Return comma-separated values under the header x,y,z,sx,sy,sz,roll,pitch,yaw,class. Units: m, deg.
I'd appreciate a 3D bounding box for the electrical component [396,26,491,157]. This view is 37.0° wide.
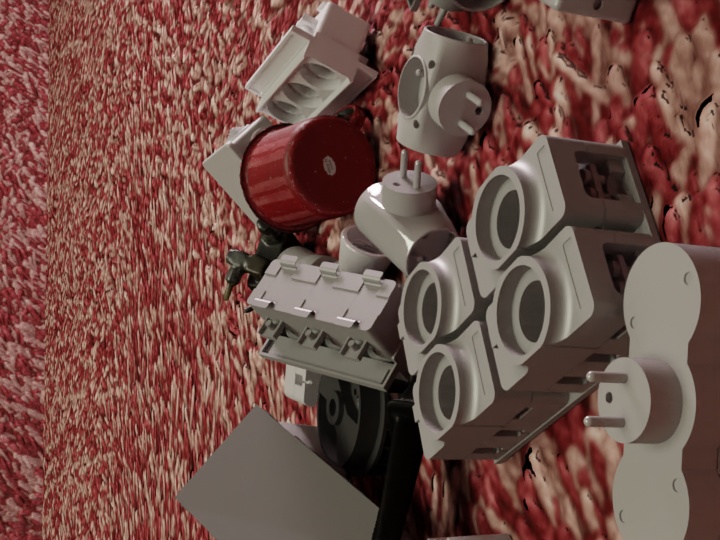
x,y,z,sx,sy,sz,roll,pitch,yaw,class
0.060,-0.110,0.698,0.079,0.044,0.077,-127,47,-57,electrical component

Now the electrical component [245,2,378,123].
x,y,z,sx,sy,sz,roll,pitch,yaw,class
-0.039,-0.172,0.915,0.121,0.079,0.063,-30,37,63,electrical component

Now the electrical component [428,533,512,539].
x,y,z,sx,sy,sz,roll,pitch,yaw,class
0.063,0.197,0.637,0.063,0.042,0.081,-122,41,-49,electrical component

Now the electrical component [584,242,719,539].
x,y,z,sx,sy,sz,roll,pitch,yaw,class
0.129,0.057,0.466,0.052,0.074,0.138,179,95,-67,electrical component

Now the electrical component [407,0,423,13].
x,y,z,sx,sy,sz,roll,pitch,yaw,class
0.026,-0.230,0.774,0.042,0.064,0.081,118,147,-45,electrical component

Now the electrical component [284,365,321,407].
x,y,z,sx,sy,sz,roll,pitch,yaw,class
-0.029,0.062,0.866,0.056,0.050,0.089,-174,89,-67,electrical component

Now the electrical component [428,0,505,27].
x,y,z,sx,sy,sz,roll,pitch,yaw,class
0.064,-0.196,0.703,0.079,0.044,0.077,119,147,-45,electrical component

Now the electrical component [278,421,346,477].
x,y,z,sx,sy,sz,roll,pitch,yaw,class
-0.046,0.177,0.872,0.108,0.060,0.108,-176,90,-67,electrical component

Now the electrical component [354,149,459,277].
x,y,z,sx,sy,sz,roll,pitch,yaw,class
0.033,-0.041,0.726,0.077,0.044,0.079,46,141,50,electrical component

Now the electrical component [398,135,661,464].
x,y,z,sx,sy,sz,roll,pitch,yaw,class
0.085,0.023,0.594,0.186,0.060,0.105,126,142,-51,electrical component

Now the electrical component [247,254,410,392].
x,y,z,sx,sy,sz,roll,pitch,yaw,class
-0.016,0.032,0.751,0.121,0.063,0.078,10,60,42,electrical component

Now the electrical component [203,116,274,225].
x,y,z,sx,sy,sz,roll,pitch,yaw,class
-0.088,-0.087,0.982,0.048,0.099,0.100,-45,11,-21,electrical component

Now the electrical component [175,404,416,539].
x,y,z,sx,sy,sz,roll,pitch,yaw,class
-0.042,0.179,0.754,0.150,0.061,0.089,34,77,34,electrical component

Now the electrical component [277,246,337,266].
x,y,z,sx,sy,sz,roll,pitch,yaw,class
-0.042,0.003,0.921,0.065,0.044,0.044,9,94,62,electrical component

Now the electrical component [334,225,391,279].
x,y,z,sx,sy,sz,roll,pitch,yaw,class
0.000,0.000,0.817,0.045,0.045,0.055,-115,37,-50,electrical component

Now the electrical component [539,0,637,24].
x,y,z,sx,sy,sz,roll,pitch,yaw,class
0.128,-0.159,0.542,0.076,0.047,0.065,-123,43,-55,electrical component
